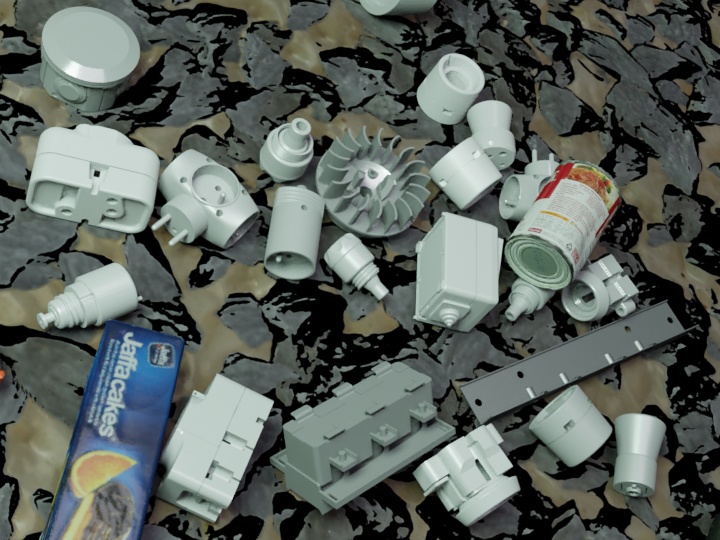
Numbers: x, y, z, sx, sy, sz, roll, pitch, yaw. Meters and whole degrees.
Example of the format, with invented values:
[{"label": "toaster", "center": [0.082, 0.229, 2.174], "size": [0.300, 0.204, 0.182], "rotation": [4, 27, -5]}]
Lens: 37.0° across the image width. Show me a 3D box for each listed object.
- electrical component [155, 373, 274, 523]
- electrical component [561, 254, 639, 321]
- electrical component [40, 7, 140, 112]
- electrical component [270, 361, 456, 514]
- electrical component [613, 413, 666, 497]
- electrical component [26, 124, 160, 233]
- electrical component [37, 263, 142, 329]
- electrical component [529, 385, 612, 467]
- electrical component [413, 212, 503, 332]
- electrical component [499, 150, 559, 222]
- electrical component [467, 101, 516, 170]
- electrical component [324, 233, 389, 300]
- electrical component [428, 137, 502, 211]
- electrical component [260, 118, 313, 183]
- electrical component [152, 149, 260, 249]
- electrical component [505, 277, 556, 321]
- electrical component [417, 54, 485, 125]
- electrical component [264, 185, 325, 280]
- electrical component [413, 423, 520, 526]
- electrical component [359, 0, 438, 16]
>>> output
[{"label": "electrical component", "center": [-0.110, 0.127, 0.784], "size": [0.056, 0.050, 0.089], "rotation": [27, 54, -7]}, {"label": "electrical component", "center": [0.220, 0.020, 1.002], "size": [0.055, 0.048, 0.066], "rotation": [-21, 71, -41]}, {"label": "electrical component", "center": [-0.231, -0.179, 0.912], "size": [0.080, 0.051, 0.080], "rotation": [11, 57, -18]}, {"label": "electrical component", "center": [0.002, 0.123, 0.821], "size": [0.121, 0.063, 0.079], "rotation": [-26, 33, -34]}, {"label": "electrical component", "center": [0.239, 0.162, 0.928], "size": [0.044, 0.044, 0.065], "rotation": [21, 59, -11]}, {"label": "electrical component", "center": [-0.211, -0.074, 0.857], "size": [0.095, 0.053, 0.059], "rotation": [13, 57, -17]}, {"label": "electrical component", "center": [-0.205, 0.024, 0.809], "size": [0.078, 0.040, 0.040], "rotation": [-25, 74, -34]}, {"label": "electrical component", "center": [0.179, 0.133, 0.910], "size": [0.047, 0.055, 0.055], "rotation": [48, 54, 3]}, {"label": "electrical component", "center": [0.087, 0.009, 0.937], "size": [0.061, 0.061, 0.096], "rotation": [14, 56, -16]}, {"label": "electrical component", "center": [0.178, -0.080, 1.039], "size": [0.077, 0.044, 0.079], "rotation": [10, 66, -19]}, {"label": "electrical component", "center": [0.128, -0.130, 1.050], "size": [0.045, 0.045, 0.055], "rotation": [10, 58, -19]}, {"label": "electrical component", "center": [0.000, 0.000, 0.920], "size": [0.061, 0.035, 0.035], "rotation": [47, 54, 4]}, {"label": "electrical component", "center": [0.100, -0.089, 1.007], "size": [0.055, 0.055, 0.047], "rotation": [-35, 83, -36]}, {"label": "electrical component", "center": [-0.061, -0.108, 0.940], "size": [0.043, 0.062, 0.043], "rotation": [11, 57, -18]}, {"label": "electrical component", "center": [-0.136, -0.049, 0.882], "size": [0.077, 0.044, 0.079], "rotation": [42, 54, 4]}, {"label": "electrical component", "center": [0.152, 0.023, 0.975], "size": [0.035, 0.035, 0.061], "rotation": [43, 56, 4]}, {"label": "electrical component", "center": [0.091, -0.179, 1.061], "size": [0.055, 0.047, 0.055], "rotation": [11, 57, -18]}, {"label": "electrical component", "center": [-0.054, -0.037, 0.912], "size": [0.043, 0.043, 0.081], "rotation": [16, 56, -15]}, {"label": "electrical component", "center": [0.089, 0.164, 0.848], "size": [0.078, 0.058, 0.057], "rotation": [-23, 70, -33]}, {"label": "electrical component", "center": [0.047, -0.309, 1.085], "size": [0.060, 0.108, 0.108], "rotation": [-2, 62, -33]}]
